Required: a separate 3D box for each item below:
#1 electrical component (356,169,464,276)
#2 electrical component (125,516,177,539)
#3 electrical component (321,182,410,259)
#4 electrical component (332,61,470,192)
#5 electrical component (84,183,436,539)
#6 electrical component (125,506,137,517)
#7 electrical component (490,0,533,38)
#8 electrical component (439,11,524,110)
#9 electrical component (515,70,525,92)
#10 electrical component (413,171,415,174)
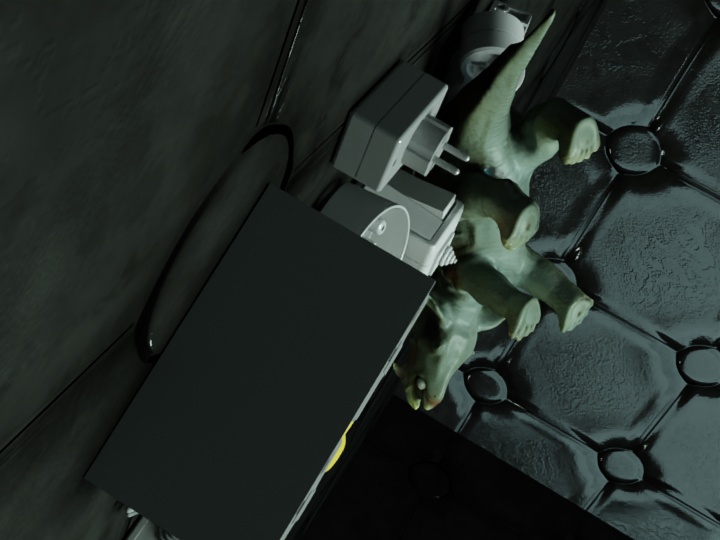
[{"bbox_3d":[0.036,-0.036,0.839,0.061,0.096,0.061,-53,169,-41],"label":"electrical component"},{"bbox_3d":[-0.150,0.219,0.786,0.099,0.048,0.099,-56,174,-34],"label":"electrical component"},{"bbox_3d":[-0.008,-0.011,0.768,0.099,0.064,0.099,-58,173,-11],"label":"electrical component"},{"bbox_3d":[0.037,-0.087,0.715,0.083,0.076,0.047,-52,170,-46],"label":"electrical component"},{"bbox_3d":[-0.051,0.062,0.600,0.186,0.105,0.060,-58,173,-7],"label":"electrical component"},{"bbox_3d":[-0.116,0.140,0.691,0.074,0.052,0.138,-21,165,-17],"label":"electrical component"},{"bbox_3d":[0.126,-0.205,0.977,0.055,0.048,0.066,107,8,-47],"label":"electrical component"},{"bbox_3d":[0.103,-0.176,0.923,0.138,0.052,0.073,107,-10,-63],"label":"electrical component"},{"bbox_3d":[0.128,-0.186,1.042,0.055,0.055,0.047,-58,177,-11],"label":"electrical component"},{"bbox_3d":[0.088,-0.110,1.036,0.096,0.061,0.062,-59,173,3],"label":"electrical component"}]
